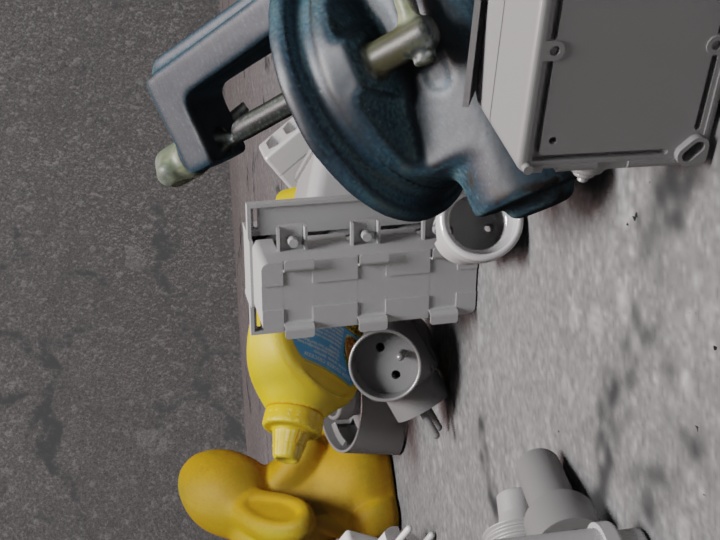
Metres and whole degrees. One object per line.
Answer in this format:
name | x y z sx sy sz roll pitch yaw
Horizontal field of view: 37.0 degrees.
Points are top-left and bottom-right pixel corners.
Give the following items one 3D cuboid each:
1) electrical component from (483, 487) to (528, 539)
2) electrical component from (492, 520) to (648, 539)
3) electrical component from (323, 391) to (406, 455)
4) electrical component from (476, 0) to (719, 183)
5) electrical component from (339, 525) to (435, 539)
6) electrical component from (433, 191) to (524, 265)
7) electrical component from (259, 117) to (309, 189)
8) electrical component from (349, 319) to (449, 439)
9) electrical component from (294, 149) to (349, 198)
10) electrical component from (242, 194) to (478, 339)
electrical component | 0.072 0.127 0.472 0.048 0.048 0.062 99 171 -52
electrical component | 0.080 0.157 0.399 0.078 0.057 0.113 -107 16 -51
electrical component | 0.007 0.094 0.829 0.099 0.064 0.099 180 90 -66
electrical component | 0.073 -0.074 0.332 0.061 0.062 0.096 -108 17 -53
electrical component | 0.022 0.203 0.739 0.076 0.066 0.047 -55 29 25
electrical component | 0.055 -0.022 0.521 0.046 0.040 0.040 122 143 -83
electrical component | -0.023 -0.092 0.855 0.075 0.083 0.047 49 -176 -21
electrical component | 0.029 0.067 0.663 0.079 0.043 0.077 60 -169 -1
electrical component | -0.001 -0.048 0.689 0.113 0.078 0.057 147 133 -78
electrical component | 0.000 0.000 0.599 0.063 0.121 0.078 -121 29 -63
